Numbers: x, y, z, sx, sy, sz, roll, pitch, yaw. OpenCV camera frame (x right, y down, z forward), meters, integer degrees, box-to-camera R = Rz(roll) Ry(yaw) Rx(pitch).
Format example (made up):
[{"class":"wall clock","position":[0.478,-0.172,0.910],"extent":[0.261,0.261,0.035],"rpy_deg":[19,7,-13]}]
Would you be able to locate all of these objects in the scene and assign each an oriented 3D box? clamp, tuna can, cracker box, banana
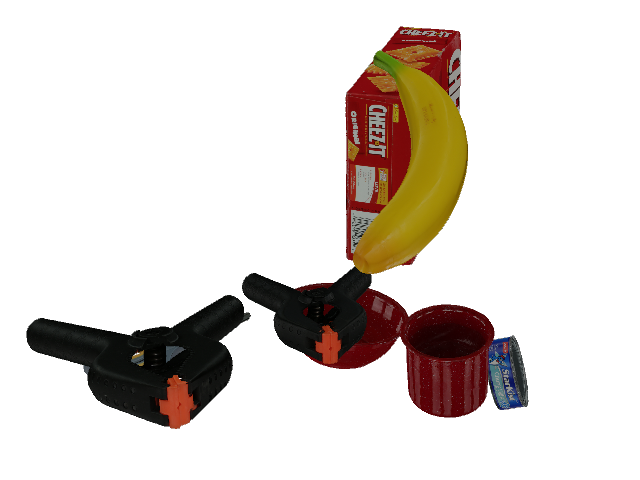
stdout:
[{"class":"clamp","position":[-0.106,0.077,0.739],"extent":[0.164,0.036,0.210],"rpy_deg":[-9,14,-22]},{"class":"tuna can","position":[0.222,0.158,1.274],"extent":[0.034,0.086,0.086],"rpy_deg":[-12,-4,17]},{"class":"cracker box","position":[0.083,-0.096,1.018],"extent":[0.072,0.164,0.213],"rpy_deg":[7,28,16]},{"class":"banana","position":[0.062,-0.049,0.697],"extent":[0.069,0.197,0.037],"rpy_deg":[6,-42,2]},{"class":"clamp","position":[-0.014,0.060,0.935],"extent":[0.120,0.039,0.171],"rpy_deg":[-8,16,4]}]

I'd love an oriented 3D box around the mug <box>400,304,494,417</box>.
[{"class":"mug","position":[0.136,0.119,1.089],"extent":[0.093,0.081,0.117],"rpy_deg":[19,40,33]}]

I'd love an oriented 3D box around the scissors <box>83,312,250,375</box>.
[{"class":"scissors","position":[-0.144,0.118,1.113],"extent":[0.201,0.016,0.096],"rpy_deg":[-11,31,-27]}]

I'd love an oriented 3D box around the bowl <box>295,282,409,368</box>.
[{"class":"bowl","position":[0.026,0.111,1.310],"extent":[0.162,0.055,0.162],"rpy_deg":[4,24,-2]}]
